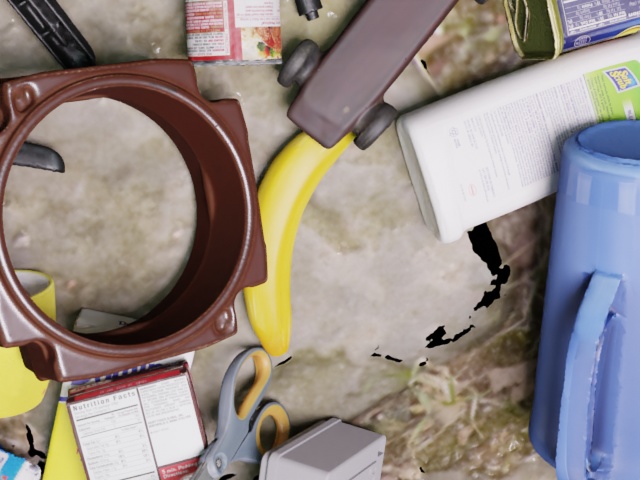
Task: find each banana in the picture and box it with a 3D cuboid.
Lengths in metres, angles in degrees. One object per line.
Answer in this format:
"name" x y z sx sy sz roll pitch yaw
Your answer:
"banana" -0.021 -0.010 0.797 0.069 0.037 0.198 23 98 -6

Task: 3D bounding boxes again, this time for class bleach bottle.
"bleach bottle" 0.189 -0.086 0.786 0.250 0.068 0.102 -19 106 -3

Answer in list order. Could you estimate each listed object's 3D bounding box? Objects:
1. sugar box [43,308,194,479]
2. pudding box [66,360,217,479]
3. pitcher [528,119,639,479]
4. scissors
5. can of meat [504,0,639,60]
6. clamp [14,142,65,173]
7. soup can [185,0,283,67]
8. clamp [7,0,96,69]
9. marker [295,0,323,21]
"sugar box" -0.157 0.148 0.815 0.093 0.048 0.176 12 101 -8
"pudding box" -0.127 0.152 0.776 0.090 0.039 0.113 -13 100 -6
"pitcher" 0.214 0.048 0.745 0.145 0.149 0.243 -6 114 -8
"scissors" -0.065 0.167 0.769 0.016 0.201 0.096 -10 129 29
"can of meat" 0.185 -0.165 0.750 0.084 0.102 0.057 -15 101 -3
"clamp" -0.284 -0.053 0.765 0.171 0.039 0.120 32 79 -3
"soup can" -0.062 -0.174 0.747 0.068 0.068 0.102 -3 101 -4
"clamp" -0.233 -0.200 0.699 0.036 0.164 0.210 -24 93 19
"marker" -0.024 -0.217 0.766 0.020 0.020 0.121 -20 101 0
